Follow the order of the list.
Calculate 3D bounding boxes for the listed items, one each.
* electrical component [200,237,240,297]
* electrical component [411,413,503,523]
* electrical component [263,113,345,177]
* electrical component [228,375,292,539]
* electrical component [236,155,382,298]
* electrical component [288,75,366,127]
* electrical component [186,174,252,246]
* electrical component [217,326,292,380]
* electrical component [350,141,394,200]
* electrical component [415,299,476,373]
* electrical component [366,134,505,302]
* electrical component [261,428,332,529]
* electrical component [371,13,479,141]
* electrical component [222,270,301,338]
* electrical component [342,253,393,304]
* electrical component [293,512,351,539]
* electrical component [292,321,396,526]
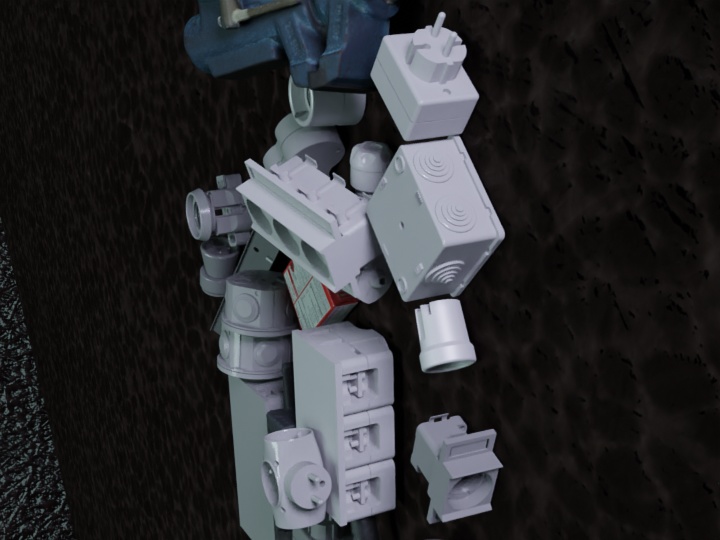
[{"bbox_3d":[-0.159,-0.003,1.222,0.045,0.045,0.055,51,143,46],"label":"electrical component"},{"bbox_3d":[0.069,0.145,0.800,0.063,0.042,0.081,-127,36,-47],"label":"electrical component"},{"bbox_3d":[-0.051,-0.075,0.956,0.073,0.052,0.138,69,153,23],"label":"electrical component"},{"bbox_3d":[-0.085,0.199,1.122,0.105,0.060,0.186,28,124,59],"label":"electrical component"},{"bbox_3d":[-0.036,-0.041,0.857,0.121,0.063,0.078,37,154,43],"label":"electrical component"},{"bbox_3d":[-0.028,-0.145,0.888,0.055,0.047,0.055,35,130,57],"label":"electrical component"},{"bbox_3d":[-0.155,-0.063,1.176,0.058,0.057,0.078,-1,99,65],"label":"electrical component"},{"bbox_3d":[-0.105,0.078,1.099,0.080,0.080,0.051,31,121,58],"label":"electrical component"},{"bbox_3d":[0.009,-0.069,0.854,0.035,0.035,0.061,45,141,51],"label":"electrical component"},{"bbox_3d":[0.061,0.048,0.784,0.040,0.040,0.046,139,124,-62],"label":"electrical component"},{"bbox_3d":[0.049,-0.035,0.764,0.099,0.048,0.099,68,153,23],"label":"electrical component"},{"bbox_3d":[-0.049,0.179,0.908,0.079,0.044,0.077,3,101,65],"label":"electrical component"},{"bbox_3d":[0.048,-0.138,0.728,0.065,0.047,0.076,65,152,29],"label":"electrical component"},{"bbox_3d":[-0.096,0.033,1.063,0.080,0.080,0.051,31,121,58],"label":"electrical component"},{"bbox_3d":[0.000,0.000,0.888,0.081,0.043,0.043,27,123,60],"label":"electrical component"},{"bbox_3d":[-0.032,0.253,1.047,0.066,0.047,0.076,38,133,55],"label":"electrical component"},{"bbox_3d":[-0.011,0.130,0.938,0.089,0.062,0.150,30,126,58],"label":"electrical component"}]
